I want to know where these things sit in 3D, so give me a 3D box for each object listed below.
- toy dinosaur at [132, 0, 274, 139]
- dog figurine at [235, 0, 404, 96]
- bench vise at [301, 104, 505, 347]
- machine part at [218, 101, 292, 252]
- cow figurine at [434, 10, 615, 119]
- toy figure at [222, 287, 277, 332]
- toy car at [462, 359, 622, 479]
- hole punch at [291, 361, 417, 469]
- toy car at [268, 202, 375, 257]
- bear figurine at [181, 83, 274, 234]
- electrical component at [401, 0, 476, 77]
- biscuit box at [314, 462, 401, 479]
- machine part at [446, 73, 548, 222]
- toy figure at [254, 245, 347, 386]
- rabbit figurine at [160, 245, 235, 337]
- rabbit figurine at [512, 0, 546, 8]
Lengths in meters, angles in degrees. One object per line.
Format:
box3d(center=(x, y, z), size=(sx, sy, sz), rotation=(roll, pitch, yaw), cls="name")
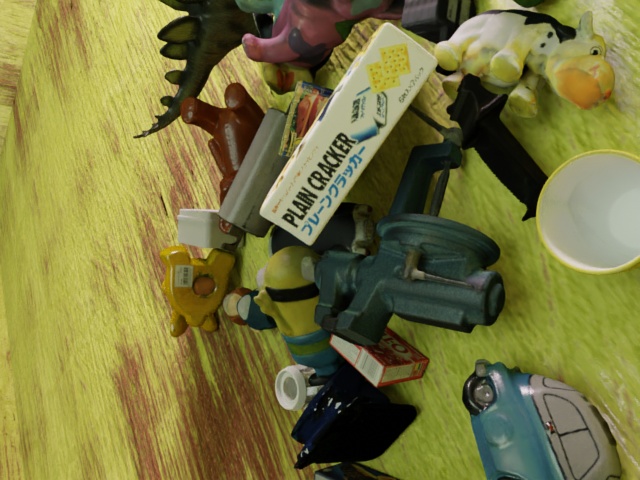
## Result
box3d(center=(-0.141, -0.339, 0.787), size=(0.105, 0.198, 0.471), rotation=(52, 123, 42), cls="toy dinosaur")
box3d(center=(0.014, -0.277, 0.680), size=(0.219, 0.191, 0.108), rotation=(-10, 74, 15), cls="dog figurine")
box3d(center=(0.090, -0.006, 0.552), size=(0.224, 0.128, 0.240), rotation=(1, 67, 49), cls="bench vise")
box3d(center=(-0.074, -0.093, 0.752), size=(0.079, 0.079, 0.243), rotation=(30, 96, 47), cls="machine part")
box3d(center=(0.192, -0.164, 0.477), size=(0.098, 0.068, 0.168), rotation=(-46, 43, -13), cls="cow figurine")
box3d(center=(-0.110, 0.103, 0.834), size=(0.155, 0.057, 0.064), rotation=(0, 49, 51), cls="toy figure")
box3d(center=(0.190, 0.173, 0.448), size=(0.103, 0.109, 0.162), rotation=(-23, 57, 23), cls="toy car")
box3d(center=(0.030, 0.192, 0.622), size=(0.142, 0.115, 0.092), rotation=(-55, 41, 32), cls="hole punch")
box3d(center=(-0.001, -0.002, 0.711), size=(0.202, 0.056, 0.073), rotation=(-9, 74, 48), cls="toy car")
box3d(center=(-0.132, -0.115, 0.819), size=(0.120, 0.132, 0.196), rotation=(-7, 75, 24), cls="bear figurine")
box3d(center=(0.126, -0.229, 0.559), size=(0.048, 0.075, 0.119), rotation=(12, 100, 49), cls="electrical component")
box3d(center=(0.079, 0.302, 0.590), size=(0.203, 0.063, 0.059), rotation=(-3, 85, 49), cls="biscuit box")
box3d(center=(0.166, -0.083, 0.489), size=(0.139, 0.039, 0.084), rotation=(55, 169, 9), cls="machine part")
box3d(center=(-0.012, 0.091, 0.664), size=(0.089, 0.082, 0.180), rotation=(-23, 103, 10), cls="toy figure")
box3d(center=(-0.219, 0.085, 0.943), size=(0.173, 0.122, 0.162), rotation=(6, 102, 64), cls="rabbit figurine")
box3d(center=(0.156, -0.315, 0.488), size=(0.121, 0.159, 0.170), rotation=(122, 148, -43), cls="rabbit figurine")
